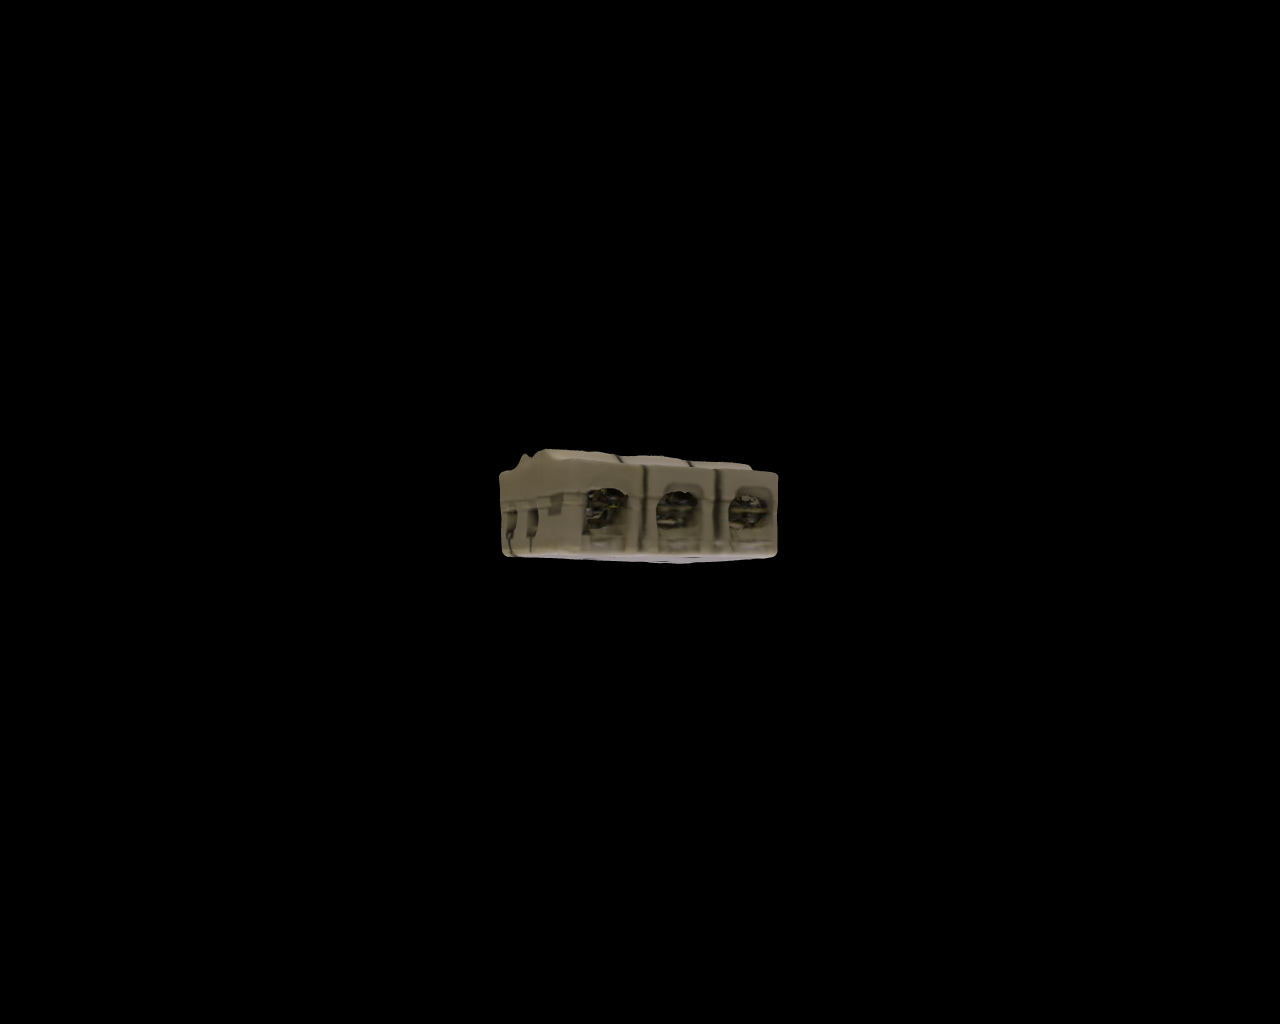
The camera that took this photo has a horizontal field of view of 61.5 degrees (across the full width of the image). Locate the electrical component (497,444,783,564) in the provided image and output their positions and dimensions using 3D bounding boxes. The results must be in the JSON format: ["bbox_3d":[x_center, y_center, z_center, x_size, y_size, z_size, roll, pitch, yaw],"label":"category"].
[{"bbox_3d":[0.001,-0.003,0.650,0.150,0.061,0.089,3,-6,-33],"label":"electrical component"}]
